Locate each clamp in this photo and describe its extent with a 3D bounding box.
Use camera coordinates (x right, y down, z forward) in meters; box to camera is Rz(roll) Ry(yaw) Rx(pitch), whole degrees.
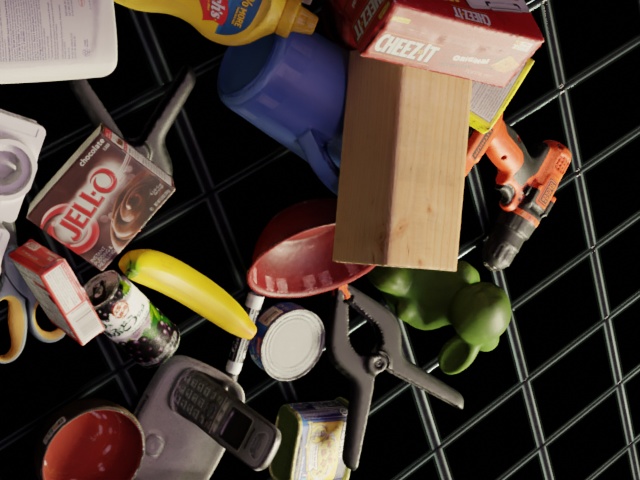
[{"bbox_3d":[0.057,0.151,1.238,0.164,0.036,0.210,-33,98,-17],"label":"clamp"},{"bbox_3d":[-0.172,-0.094,1.036,0.120,0.039,0.171,-10,116,-12],"label":"clamp"}]

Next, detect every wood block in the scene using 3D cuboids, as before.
[{"bbox_3d":[0.080,-0.077,1.023,0.090,0.091,0.206,5,89,-34],"label":"wood block"}]

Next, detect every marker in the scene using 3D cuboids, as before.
[{"bbox_3d":[-0.088,0.117,1.186,0.020,0.020,0.121,12,99,-37],"label":"marker"}]

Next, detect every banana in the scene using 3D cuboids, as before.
[{"bbox_3d":[-0.142,0.051,1.096,0.037,0.070,0.197,-42,139,16],"label":"banana"}]

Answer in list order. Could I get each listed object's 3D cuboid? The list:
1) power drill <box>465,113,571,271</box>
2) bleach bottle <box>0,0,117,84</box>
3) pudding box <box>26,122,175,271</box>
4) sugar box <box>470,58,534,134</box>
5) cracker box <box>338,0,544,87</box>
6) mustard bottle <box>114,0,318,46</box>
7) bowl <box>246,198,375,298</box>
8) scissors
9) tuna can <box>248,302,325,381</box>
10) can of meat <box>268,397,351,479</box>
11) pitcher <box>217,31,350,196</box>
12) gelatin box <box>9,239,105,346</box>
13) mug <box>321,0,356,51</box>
[{"bbox_3d":[0.216,-0.072,1.310,0.187,0.057,0.184,35,82,-41],"label":"power drill"},{"bbox_3d":[-0.302,-0.183,0.902,0.250,0.068,0.102,-6,92,-28],"label":"bleach bottle"},{"bbox_3d":[-0.206,-0.040,1.005,0.090,0.039,0.113,38,101,-24],"label":"pudding box"},{"bbox_3d":[0.132,-0.201,1.160,0.176,0.048,0.093,33,86,-2],"label":"sugar box"},{"bbox_3d":[0.090,-0.247,0.980,0.163,0.214,0.072,6,139,-29],"label":"cracker box"},{"bbox_3d":[-0.093,-0.232,0.979,0.191,0.058,0.096,21,103,-7],"label":"mustard bottle"},{"bbox_3d":[-0.008,0.001,1.149,0.162,0.055,0.162,-14,154,-7],"label":"bowl"},{"bbox_3d":[-0.277,0.022,1.022,0.096,0.016,0.202,3,104,-37],"label":"scissors"},{"bbox_3d":[-0.038,0.114,1.210,0.085,0.034,0.086,-12,113,-31],"label":"tuna can"},{"bbox_3d":[-0.008,0.241,1.262,0.083,0.058,0.102,1,105,-33],"label":"can of meat"},{"bbox_3d":[0.016,-0.125,1.100,0.242,0.149,0.145,28,92,-35],"label":"pitcher"},{"bbox_3d":[-0.245,0.048,0.996,0.030,0.073,0.089,-37,123,-23],"label":"gelatin box"},{"bbox_3d":[0.040,-0.254,1.090,0.093,0.081,0.117,-31,80,-4],"label":"mug"}]
